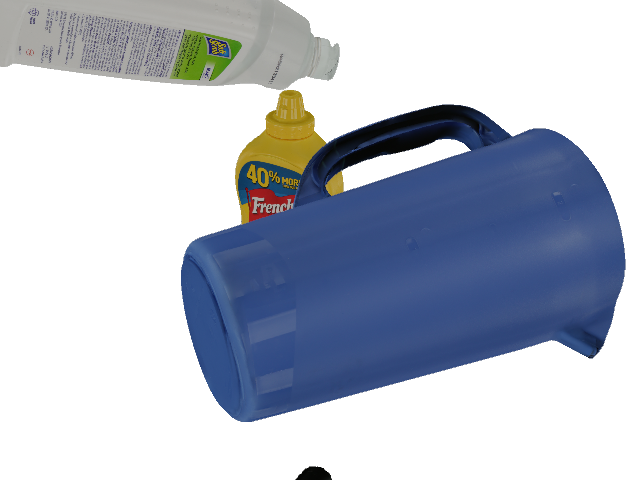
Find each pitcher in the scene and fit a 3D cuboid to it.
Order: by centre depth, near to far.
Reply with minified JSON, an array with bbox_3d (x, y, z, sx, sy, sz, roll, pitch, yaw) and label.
[{"bbox_3d":[0.042,0.013,0.641,0.242,0.145,0.149,-15,21,-19],"label":"pitcher"}]

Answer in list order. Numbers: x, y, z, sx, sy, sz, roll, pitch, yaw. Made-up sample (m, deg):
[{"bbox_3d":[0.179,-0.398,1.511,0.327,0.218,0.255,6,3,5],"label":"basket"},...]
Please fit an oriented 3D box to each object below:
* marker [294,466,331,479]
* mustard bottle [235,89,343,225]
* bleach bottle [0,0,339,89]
[{"bbox_3d":[-0.029,0.134,0.478,0.020,0.020,0.120,0,17,32],"label":"marker"},{"bbox_3d":[-0.027,-0.037,0.920,0.096,0.192,0.058,17,31,25],"label":"mustard bottle"},{"bbox_3d":[-0.112,-0.152,0.788,0.250,0.068,0.103,10,-28,-15],"label":"bleach bottle"}]
